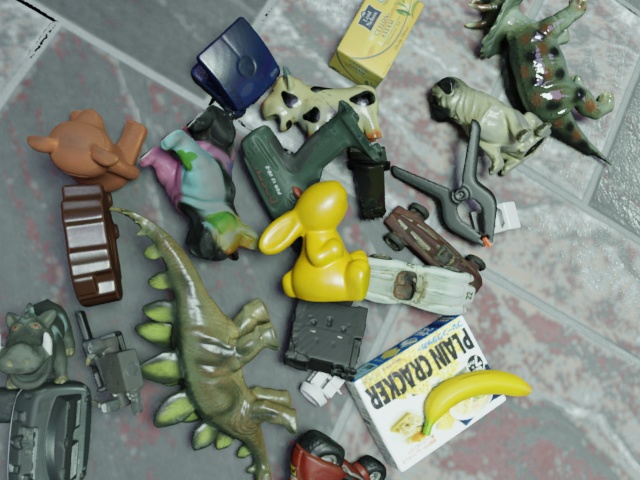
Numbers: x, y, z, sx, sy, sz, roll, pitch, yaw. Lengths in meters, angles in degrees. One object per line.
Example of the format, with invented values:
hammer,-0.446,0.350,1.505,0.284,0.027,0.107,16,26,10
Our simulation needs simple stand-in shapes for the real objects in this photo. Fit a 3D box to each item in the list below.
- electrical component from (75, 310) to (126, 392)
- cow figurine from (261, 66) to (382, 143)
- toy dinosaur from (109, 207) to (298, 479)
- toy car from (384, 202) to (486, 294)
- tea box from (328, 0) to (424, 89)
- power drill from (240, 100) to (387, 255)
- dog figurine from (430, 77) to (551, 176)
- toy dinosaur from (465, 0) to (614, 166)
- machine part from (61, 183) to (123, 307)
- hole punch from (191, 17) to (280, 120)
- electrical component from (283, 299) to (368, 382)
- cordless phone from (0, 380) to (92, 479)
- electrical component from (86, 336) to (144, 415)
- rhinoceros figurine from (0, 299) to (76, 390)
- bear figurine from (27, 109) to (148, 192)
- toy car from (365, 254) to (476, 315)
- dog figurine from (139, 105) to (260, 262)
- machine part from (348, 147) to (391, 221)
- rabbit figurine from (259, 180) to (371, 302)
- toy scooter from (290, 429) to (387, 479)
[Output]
electrical component,-0.308,0.152,0.768,0.048,0.075,0.119,-17,83,-15
cow figurine,0.000,-0.218,0.886,0.195,0.085,0.127,-3,91,0
toy dinosaur,-0.157,0.162,0.765,0.199,0.105,0.470,-17,97,-13
toy car,0.199,0.020,0.919,0.202,0.053,0.089,44,78,-5
tea box,0.099,-0.359,0.946,0.098,0.068,0.169,29,77,-8
power drill,0.000,-0.099,0.837,0.207,0.086,0.232,-31,99,24
dog figurine,0.303,-0.222,0.968,0.172,0.121,0.191,-6,52,-54
toy dinosaur,0.408,-0.300,0.990,0.192,0.131,0.404,-22,91,-3
machine part,-0.311,0.007,0.741,0.056,0.179,0.179,-8,83,-16
hole punch,-0.133,-0.278,0.870,0.116,0.092,0.142,42,71,-8
electrical component,0.011,0.138,0.831,0.115,0.058,0.134,12,59,0
cordless phone,-0.415,0.267,0.732,0.184,0.088,0.146,1,82,-2
electrical component,-0.270,0.178,0.702,0.045,0.078,0.102,-11,90,-43
rhinoceros figurine,-0.367,0.133,0.701,0.073,0.190,0.112,3,99,-16
bear figurine,-0.318,-0.138,0.747,0.120,0.196,0.132,9,79,-9
toy car,0.150,0.073,0.872,0.202,0.056,0.073,10,101,3
dog figurine,-0.158,-0.074,0.820,0.219,0.108,0.191,56,42,-18
machine part,0.086,-0.100,0.914,0.084,0.039,0.139,5,69,-17
rabbit figurine,-0.002,-0.002,0.795,0.163,0.122,0.173,3,104,13
toy scooter,0.012,0.370,0.799,0.183,0.075,0.135,37,81,-31
